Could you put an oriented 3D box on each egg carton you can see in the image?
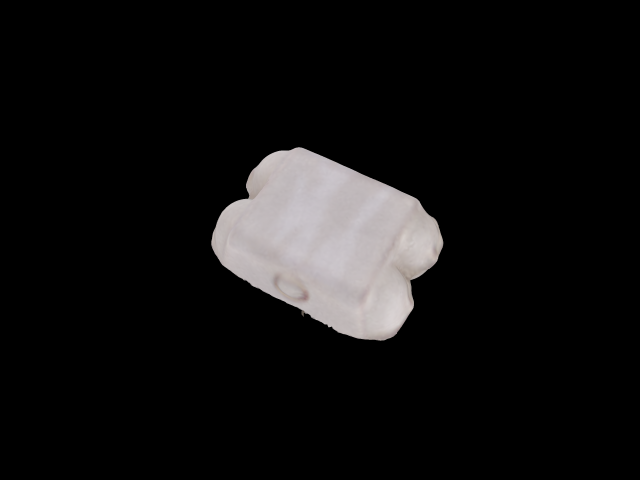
[{"bbox_3d":[0.004,0.001,0.400,0.150,0.069,0.107,25,63,14],"label":"egg carton"}]
